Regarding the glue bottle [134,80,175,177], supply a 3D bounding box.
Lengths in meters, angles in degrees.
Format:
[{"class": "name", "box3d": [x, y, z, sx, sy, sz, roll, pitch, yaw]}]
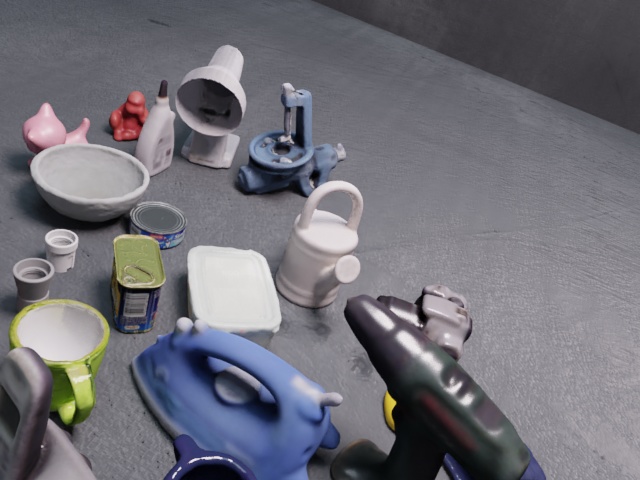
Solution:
[{"class": "glue bottle", "box3d": [-0.281, -0.197, 0.998, 0.037, 0.173, 0.078, 27, 33, 11]}]

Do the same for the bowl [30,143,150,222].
[{"class": "bowl", "box3d": [-0.351, -0.078, 0.877, 0.167, 0.075, 0.167, 14, 33, -9]}]

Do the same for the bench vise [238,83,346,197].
[{"class": "bench vise", "box3d": [-0.043, -0.191, 1.076, 0.121, 0.220, 0.208, 39, 37, 27]}]

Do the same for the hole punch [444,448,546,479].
[{"class": "hole punch", "box3d": [0.212, 0.253, 0.688, 0.101, 0.091, 0.108, -1, 39, -30]}]

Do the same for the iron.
[{"class": "iron", "box3d": [-0.095, 0.155, 0.616, 0.258, 0.141, 0.119, 29, 34, 12]}]

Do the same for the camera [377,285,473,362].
[{"class": "camera", "box3d": [0.146, 0.115, 0.843, 0.137, 0.101, 0.143, 21, 33, 1]}]

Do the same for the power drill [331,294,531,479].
[{"class": "power drill", "box3d": [0.089, 0.193, 0.599, 0.229, 0.208, 0.076, 35, 36, 21]}]

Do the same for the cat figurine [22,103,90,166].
[{"class": "cat figurine", "box3d": [-0.424, -0.164, 0.923, 0.067, 0.118, 0.128, 33, 35, 19]}]

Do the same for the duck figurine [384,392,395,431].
[{"class": "duck figurine", "box3d": [0.132, 0.192, 0.737, 0.077, 0.086, 0.105, 30, 34, 14]}]

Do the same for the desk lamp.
[{"class": "desk lamp", "box3d": [-0.199, -0.246, 1.077, 0.118, 0.213, 0.203, 15, 33, -8]}]

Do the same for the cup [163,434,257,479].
[{"class": "cup", "box3d": [-0.111, 0.246, 0.518, 0.092, 0.095, 0.117, -8, 42, -37]}]

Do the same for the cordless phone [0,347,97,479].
[{"class": "cordless phone", "box3d": [-0.225, 0.187, 0.458, 0.147, 0.185, 0.094, 36, 36, 23]}]

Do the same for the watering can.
[{"class": "watering can", "box3d": [0.010, 0.003, 0.846, 0.101, 0.194, 0.172, -15, 46, -42]}]

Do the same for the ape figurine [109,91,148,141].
[{"class": "ape figurine", "box3d": [-0.357, -0.240, 1.095, 0.078, 0.092, 0.076, 17, 33, -5]}]
